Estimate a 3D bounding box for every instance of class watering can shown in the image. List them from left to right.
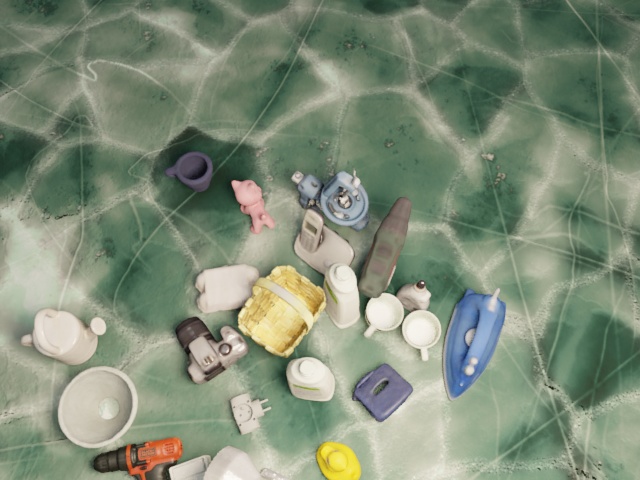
[{"bbox_3d":[-0.554,0.200,1.233,0.173,0.194,0.101,-30,72,-12],"label":"watering can"}]

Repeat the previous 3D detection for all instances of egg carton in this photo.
[{"bbox_3d":[-0.214,0.114,1.342,0.150,0.069,0.107,-9,69,-5],"label":"egg carton"}]

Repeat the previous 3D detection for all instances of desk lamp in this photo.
[{"bbox_3d":[-0.117,0.496,1.119,0.203,0.213,0.118,21,70,7],"label":"desk lamp"}]

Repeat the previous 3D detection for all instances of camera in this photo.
[{"bbox_3d":[-0.251,0.230,1.279,0.143,0.101,0.136,-34,73,-13],"label":"camera"}]

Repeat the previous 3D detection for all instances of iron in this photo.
[{"bbox_3d":[0.345,0.228,1.273,0.118,0.141,0.258,20,70,7],"label":"iron"}]

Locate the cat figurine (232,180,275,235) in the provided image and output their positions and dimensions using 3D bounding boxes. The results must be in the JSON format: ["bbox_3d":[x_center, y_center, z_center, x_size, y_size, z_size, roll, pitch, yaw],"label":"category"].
[{"bbox_3d":[-0.163,-0.092,1.397,0.067,0.118,0.127,-28,72,-11],"label":"cat figurine"}]

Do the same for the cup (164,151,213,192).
[{"bbox_3d":[-0.321,-0.159,1.432,0.118,0.095,0.091,-8,69,-4],"label":"cup"}]

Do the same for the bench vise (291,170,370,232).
[{"bbox_3d":[0.023,-0.107,1.353,0.207,0.220,0.121,12,69,3],"label":"bench vise"}]

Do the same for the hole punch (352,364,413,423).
[{"bbox_3d":[0.135,0.333,1.254,0.109,0.091,0.101,-40,75,-15],"label":"hole punch"}]

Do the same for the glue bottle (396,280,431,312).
[{"bbox_3d":[0.217,0.122,1.294,0.078,0.173,0.037,34,72,11],"label":"glue bottle"}]

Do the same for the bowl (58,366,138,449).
[{"bbox_3d":[-0.468,0.363,1.236,0.167,0.075,0.167,1,69,-1],"label":"bowl"}]

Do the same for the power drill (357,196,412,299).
[{"bbox_3d":[0.144,0.035,1.307,0.075,0.208,0.230,20,70,7],"label":"power drill"}]

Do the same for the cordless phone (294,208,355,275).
[{"bbox_3d":[0.012,0.005,1.328,0.147,0.185,0.094,33,72,11],"label":"cordless phone"}]

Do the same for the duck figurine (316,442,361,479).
[{"bbox_3d":[0.040,0.469,1.202,0.104,0.086,0.077,38,73,13],"label":"duck figurine"}]
